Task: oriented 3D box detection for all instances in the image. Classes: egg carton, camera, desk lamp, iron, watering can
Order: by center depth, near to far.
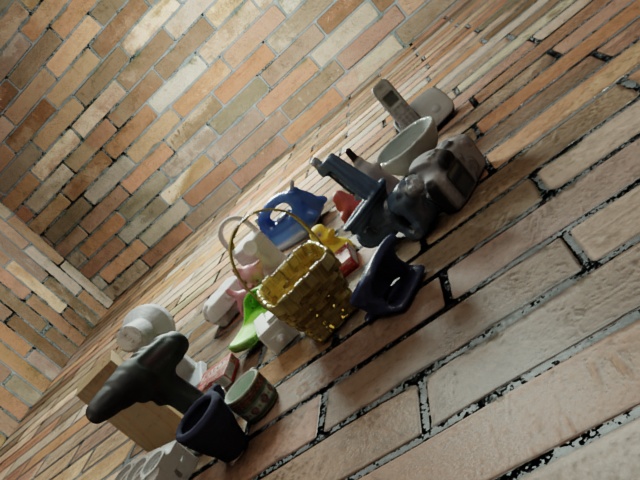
[{"bbox_3d":[0.208,-0.118,1.045,0.136,0.101,0.143,-21,27,53],"label":"camera"},{"bbox_3d":[-0.357,0.250,1.279,0.118,0.214,0.203,-44,16,-2],"label":"desk lamp"},{"bbox_3d":[-0.176,0.018,1.469,0.101,0.194,0.172,-51,18,-25],"label":"watering can"},{"bbox_3d":[-0.238,0.158,1.492,0.150,0.069,0.107,-50,17,-20],"label":"egg carton"},{"bbox_3d":[-0.105,-0.062,1.598,0.257,0.141,0.119,-32,20,36],"label":"iron"}]

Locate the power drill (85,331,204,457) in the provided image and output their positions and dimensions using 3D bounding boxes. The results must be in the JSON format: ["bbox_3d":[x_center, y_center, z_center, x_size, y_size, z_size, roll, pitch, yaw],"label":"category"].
[{"bbox_3d":[-0.266,0.276,0.995,0.075,0.209,0.230,-34,18,31],"label":"power drill"}]

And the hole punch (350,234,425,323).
[{"bbox_3d":[0.091,0.059,0.893,0.101,0.091,0.109,-24,25,49],"label":"hole punch"}]

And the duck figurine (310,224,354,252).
[{"bbox_3d":[0.011,0.004,1.242,0.104,0.086,0.078,-21,27,54],"label":"duck figurine"}]

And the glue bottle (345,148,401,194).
[{"bbox_3d":[0.111,-0.121,1.158,0.078,0.173,0.037,-47,16,-12],"label":"glue bottle"}]

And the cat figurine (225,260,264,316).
[{"bbox_3d":[-0.171,0.108,1.364,0.127,0.118,0.067,-35,18,28],"label":"cat figurine"}]

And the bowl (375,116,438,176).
[{"bbox_3d":[0.210,-0.199,1.301,0.167,0.075,0.167,-40,16,14],"label":"bowl"}]

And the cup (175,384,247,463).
[{"bbox_3d":[-0.158,0.292,0.898,0.091,0.095,0.118,-35,18,28],"label":"cup"}]

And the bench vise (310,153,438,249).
[{"bbox_3d":[0.096,-0.092,1.033,0.207,0.220,0.121,-31,20,37],"label":"bench vise"}]

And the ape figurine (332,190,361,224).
[{"bbox_3d":[0.064,-0.078,1.313,0.076,0.092,0.078,-19,29,56],"label":"ape figurine"}]

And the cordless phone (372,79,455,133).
[{"bbox_3d":[0.229,-0.346,1.426,0.147,0.185,0.094,-43,16,1],"label":"cordless phone"}]
